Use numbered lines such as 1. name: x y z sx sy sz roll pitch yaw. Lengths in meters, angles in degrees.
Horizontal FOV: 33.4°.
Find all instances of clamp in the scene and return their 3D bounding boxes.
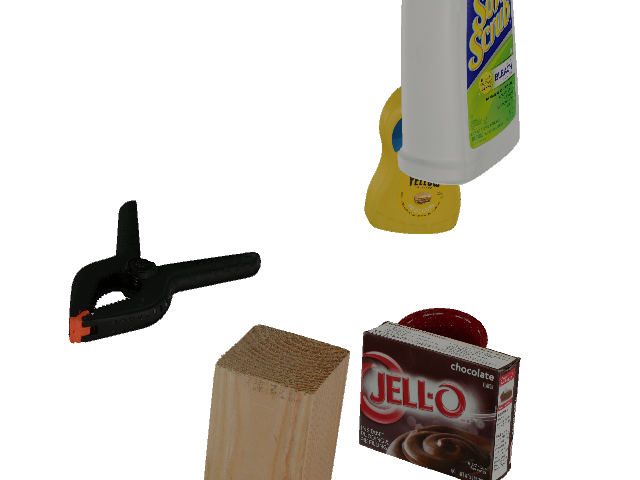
1. clamp: -0.180 0.031 1.031 0.165 0.036 0.209 26 37 23

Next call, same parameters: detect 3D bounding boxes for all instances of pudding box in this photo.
1. pudding box: 0.083 0.115 0.760 0.114 0.090 0.039 12 20 32

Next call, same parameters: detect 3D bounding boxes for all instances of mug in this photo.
1. mug: 0.121 0.119 1.060 0.093 0.081 0.117 7 36 19

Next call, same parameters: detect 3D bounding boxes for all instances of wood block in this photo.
1. wood block: -0.043 0.190 0.920 0.090 0.206 0.090 15 23 17

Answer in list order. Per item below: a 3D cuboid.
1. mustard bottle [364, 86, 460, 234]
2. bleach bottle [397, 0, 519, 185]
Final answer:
1. mustard bottle: 0.105 -0.102 1.069 0.096 0.192 0.058 3 27 -11
2. bleach bottle: 0.093 -0.172 0.749 0.068 0.251 0.102 17 38 37
